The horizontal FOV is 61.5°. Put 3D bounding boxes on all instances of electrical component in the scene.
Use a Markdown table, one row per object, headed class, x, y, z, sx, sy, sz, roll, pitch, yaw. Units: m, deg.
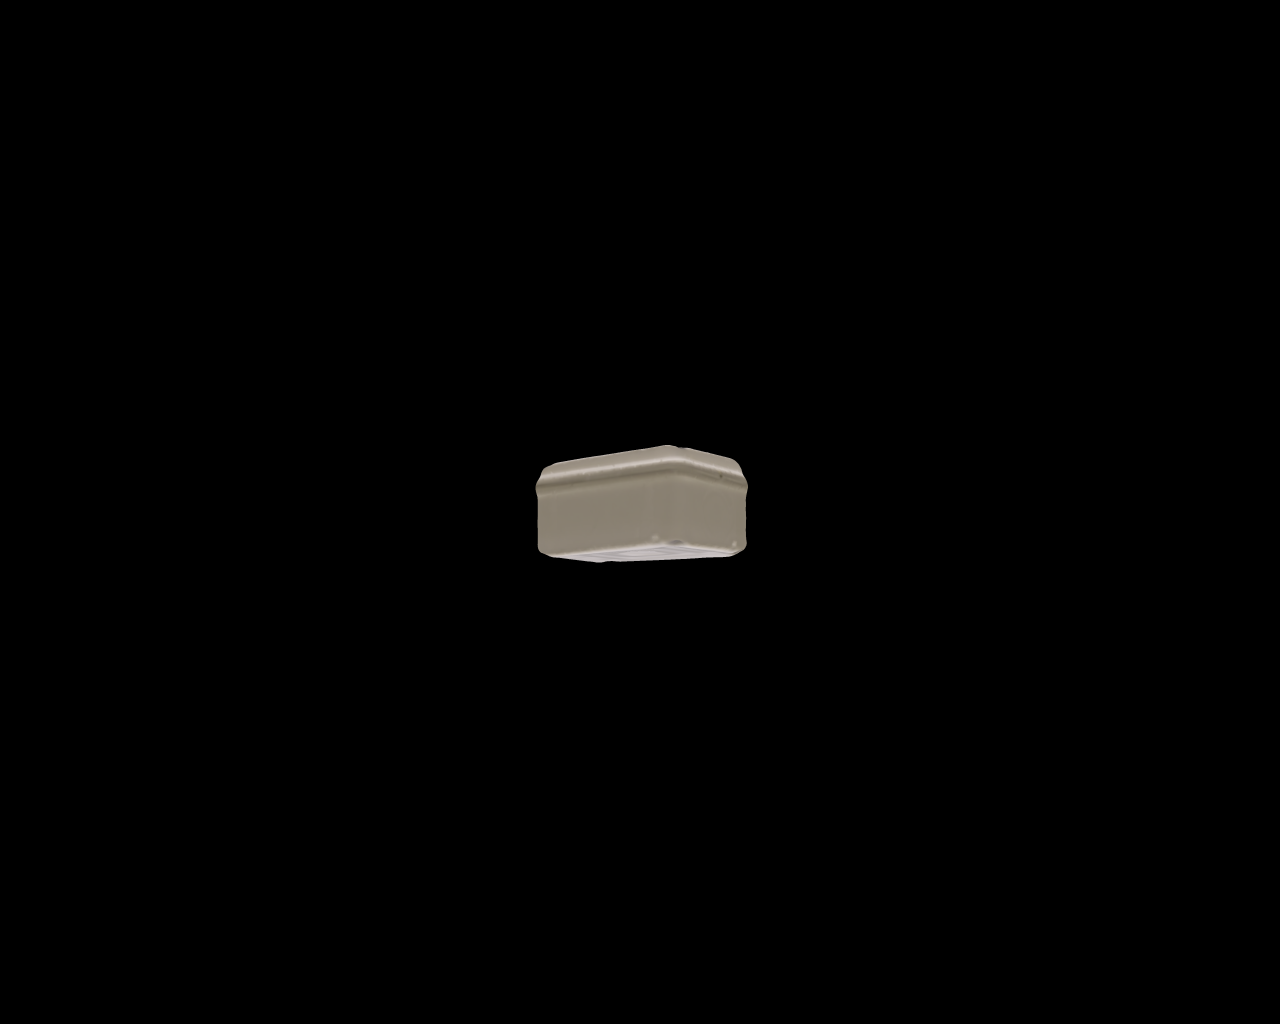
| class | x | y | z | sx | sy | sz | roll | pitch | yaw |
| --- | --- | --- | --- | --- | --- | --- | --- | --- | --- |
| electrical component | 0.001 | -0.003 | 0.650 | 0.113 | 0.057 | 0.078 | -5 | -9 | 36 |
